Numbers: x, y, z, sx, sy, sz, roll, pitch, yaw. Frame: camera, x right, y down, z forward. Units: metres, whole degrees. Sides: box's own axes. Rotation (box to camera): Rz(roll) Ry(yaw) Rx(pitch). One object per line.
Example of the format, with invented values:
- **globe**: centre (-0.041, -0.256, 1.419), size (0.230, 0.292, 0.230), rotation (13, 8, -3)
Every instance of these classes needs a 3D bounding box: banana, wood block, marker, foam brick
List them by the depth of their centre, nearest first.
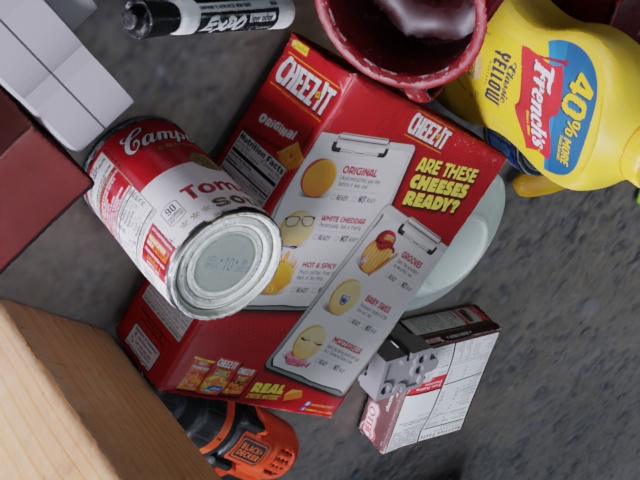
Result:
- **foam brick**: centre (-0.161, -0.027, 0.516), size (0.078, 0.053, 0.051), rotation (-45, 140, -4)
- **marker**: centre (-0.054, -0.113, 0.535), size (0.120, 0.020, 0.020), rotation (-21, 137, -54)
- **wood block**: centre (-0.120, 0.131, 0.561), size (0.090, 0.206, 0.090), rotation (27, 102, -49)
- **banana**: centre (0.231, -0.057, 0.845), size (0.197, 0.037, 0.070), rotation (3, 119, -43)

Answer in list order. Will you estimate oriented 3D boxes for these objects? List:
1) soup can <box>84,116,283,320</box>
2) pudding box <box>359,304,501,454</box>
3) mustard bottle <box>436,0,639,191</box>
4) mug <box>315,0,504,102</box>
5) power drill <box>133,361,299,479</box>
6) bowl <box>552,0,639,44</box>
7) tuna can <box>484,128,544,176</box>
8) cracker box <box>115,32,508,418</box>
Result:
- **soup can**: centre (-0.074, -0.013, 0.564), size (0.068, 0.102, 0.068), rotation (-23, 134, -26)
- **pudding box**: centre (0.088, 0.112, 0.859), size (0.089, 0.039, 0.114), rotation (-9, 129, -37)
- **mustard bottle**: centre (0.145, -0.084, 0.626), size (0.058, 0.192, 0.096), rotation (-15, 131, -33)
- **mug**: centre (0.057, -0.129, 0.561), size (0.081, 0.093, 0.117), rotation (-54, 144, -42)
- **power drill**: centre (-0.116, 0.172, 0.714), size (0.187, 0.057, 0.184), rotation (-49, 140, 2)
- **bowl**: centre (0.196, -0.166, 0.691), size (0.161, 0.055, 0.162), rotation (-44, 151, -33)
- **tuna can**: centre (0.160, -0.089, 0.760), size (0.086, 0.034, 0.086), rotation (-23, 135, -26)
- **cracker box**: centre (-0.004, 0.001, 0.661), size (0.163, 0.072, 0.214), rotation (19, 107, -48)
